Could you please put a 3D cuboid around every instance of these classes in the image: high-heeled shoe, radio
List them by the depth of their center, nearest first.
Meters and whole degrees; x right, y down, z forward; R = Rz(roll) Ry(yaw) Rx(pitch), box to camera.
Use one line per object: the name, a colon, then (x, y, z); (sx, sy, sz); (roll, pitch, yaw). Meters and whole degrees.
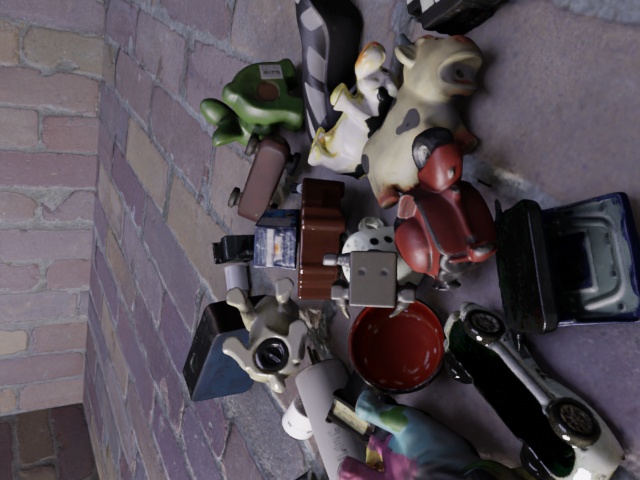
high-heeled shoe: (-0.005, -0.259, 0.766); (0.145, 0.086, 0.249); (-44, 62, 48)
radio: (-0.172, 0.208, 1.014); (0.073, 0.131, 0.229); (57, 137, 37)

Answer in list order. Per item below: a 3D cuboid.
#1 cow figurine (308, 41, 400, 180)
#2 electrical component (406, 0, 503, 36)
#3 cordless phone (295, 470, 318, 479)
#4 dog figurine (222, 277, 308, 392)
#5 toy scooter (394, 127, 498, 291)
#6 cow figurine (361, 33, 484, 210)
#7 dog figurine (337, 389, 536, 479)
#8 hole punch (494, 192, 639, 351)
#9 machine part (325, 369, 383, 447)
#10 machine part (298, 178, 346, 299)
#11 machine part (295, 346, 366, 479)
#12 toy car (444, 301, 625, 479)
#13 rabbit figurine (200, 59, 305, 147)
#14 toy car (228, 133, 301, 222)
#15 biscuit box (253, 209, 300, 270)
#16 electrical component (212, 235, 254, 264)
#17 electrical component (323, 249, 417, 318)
cow figurine: (0.058, -0.157, 0.677); (0.167, 0.098, 0.068); (-60, 11, 30)
electrical component: (0.144, -0.283, 0.556); (0.134, 0.058, 0.115); (-16, 76, 57)
cordless phone: (0.029, 0.389, 0.770); (0.184, 0.088, 0.147); (-50, 50, 33)
dog figurine: (-0.068, 0.159, 0.837); (0.190, 0.121, 0.172); (76, -167, -66)
toy scooter: (0.126, -0.009, 0.537); (0.183, 0.075, 0.135); (86, 165, -51)
cow figurine: (0.111, -0.138, 0.597); (0.127, 0.085, 0.194); (62, 140, 26)
dog figurine: (0.137, 0.246, 0.549); (0.219, 0.191, 0.108); (15, 75, 29)
hole punch: (0.206, 0.022, 0.461); (0.115, 0.092, 0.142); (90, 171, -82)
machine part: (0.060, 0.187, 0.692); (0.084, 0.039, 0.138); (23, 93, 36)
machine part: (-0.002, -0.002, 0.743); (0.179, 0.056, 0.179); (-175, 89, -87)
machine part: (0.026, 0.257, 0.749); (0.079, 0.079, 0.243); (-57, 44, 42)
toy car: (0.187, 0.142, 0.508); (0.202, 0.056, 0.073); (53, 141, 43)
rabbit figurine: (-0.113, -0.203, 0.909); (0.121, 0.159, 0.170); (68, 159, 13)
toy car: (-0.097, -0.101, 0.912); (0.202, 0.089, 0.053); (120, 168, -51)
biscuit box: (-0.062, -0.007, 0.813); (0.203, 0.059, 0.062); (-95, 8, -80)
electrical component: (-0.154, 0.016, 1.030); (0.119, 0.075, 0.047); (-25, 71, 60)
electrical component: (0.057, 0.050, 0.602); (0.045, 0.102, 0.078); (26, -121, -79)
